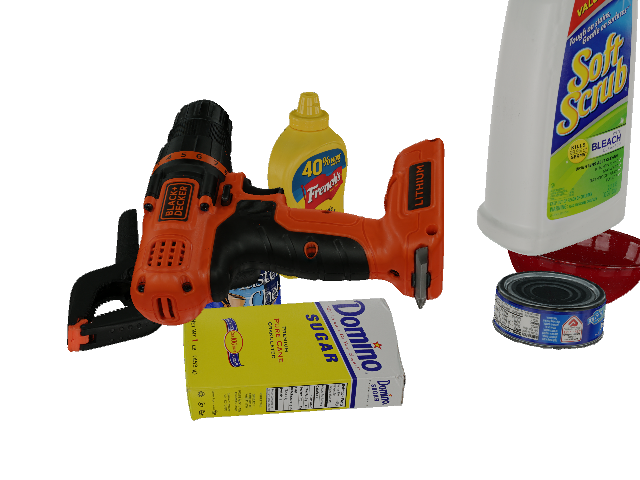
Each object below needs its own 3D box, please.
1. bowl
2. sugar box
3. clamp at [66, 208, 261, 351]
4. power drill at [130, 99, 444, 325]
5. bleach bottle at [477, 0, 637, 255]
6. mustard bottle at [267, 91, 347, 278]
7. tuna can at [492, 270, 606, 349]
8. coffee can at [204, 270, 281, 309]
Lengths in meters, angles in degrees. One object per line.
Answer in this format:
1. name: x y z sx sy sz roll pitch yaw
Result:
1. bowl: 0.263 0.026 1.103 0.162 0.055 0.162 5 17 -2
2. sugar box: -0.024 0.096 0.886 0.176 0.048 0.093 -5 43 -5
3. clamp: -0.180 0.039 1.025 0.165 0.036 0.209 26 36 24
4. power drill: -0.016 -0.024 0.666 0.188 0.184 0.057 -1 -43 6
5. bleach bottle: 0.152 -0.121 0.675 0.102 0.251 0.068 -18 31 -25
6. mustard bottle: -0.013 -0.061 1.120 0.096 0.192 0.058 -20 31 -39
7. tuna can: 0.179 0.053 0.834 0.086 0.034 0.086 1 18 -1
8. coffee can: -0.101 0.045 1.328 0.103 0.140 0.103 -1 26 0
